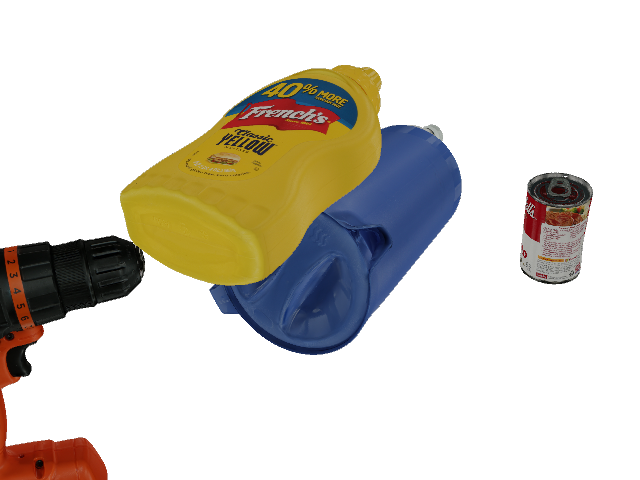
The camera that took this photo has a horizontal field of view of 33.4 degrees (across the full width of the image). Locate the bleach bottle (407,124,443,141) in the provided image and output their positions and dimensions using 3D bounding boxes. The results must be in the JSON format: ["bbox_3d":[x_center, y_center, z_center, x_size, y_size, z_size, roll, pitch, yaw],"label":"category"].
[{"bbox_3d":[0.059,-0.087,1.331,0.103,0.068,0.250,27,44,34],"label":"bleach bottle"}]

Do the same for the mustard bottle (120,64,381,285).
[{"bbox_3d":[-0.020,-0.051,0.618,0.096,0.058,0.191,15,41,31],"label":"mustard bottle"}]

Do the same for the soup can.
[{"bbox_3d":[0.252,-0.013,1.147,0.068,0.102,0.068,-1,34,0],"label":"soup can"}]

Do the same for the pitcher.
[{"bbox_3d":[0.021,-0.011,0.910,0.149,0.145,0.242,24,31,19],"label":"pitcher"}]

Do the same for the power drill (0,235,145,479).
[{"bbox_3d":[-0.193,0.091,0.695,0.184,0.188,0.057,-11,26,-8],"label":"power drill"}]
